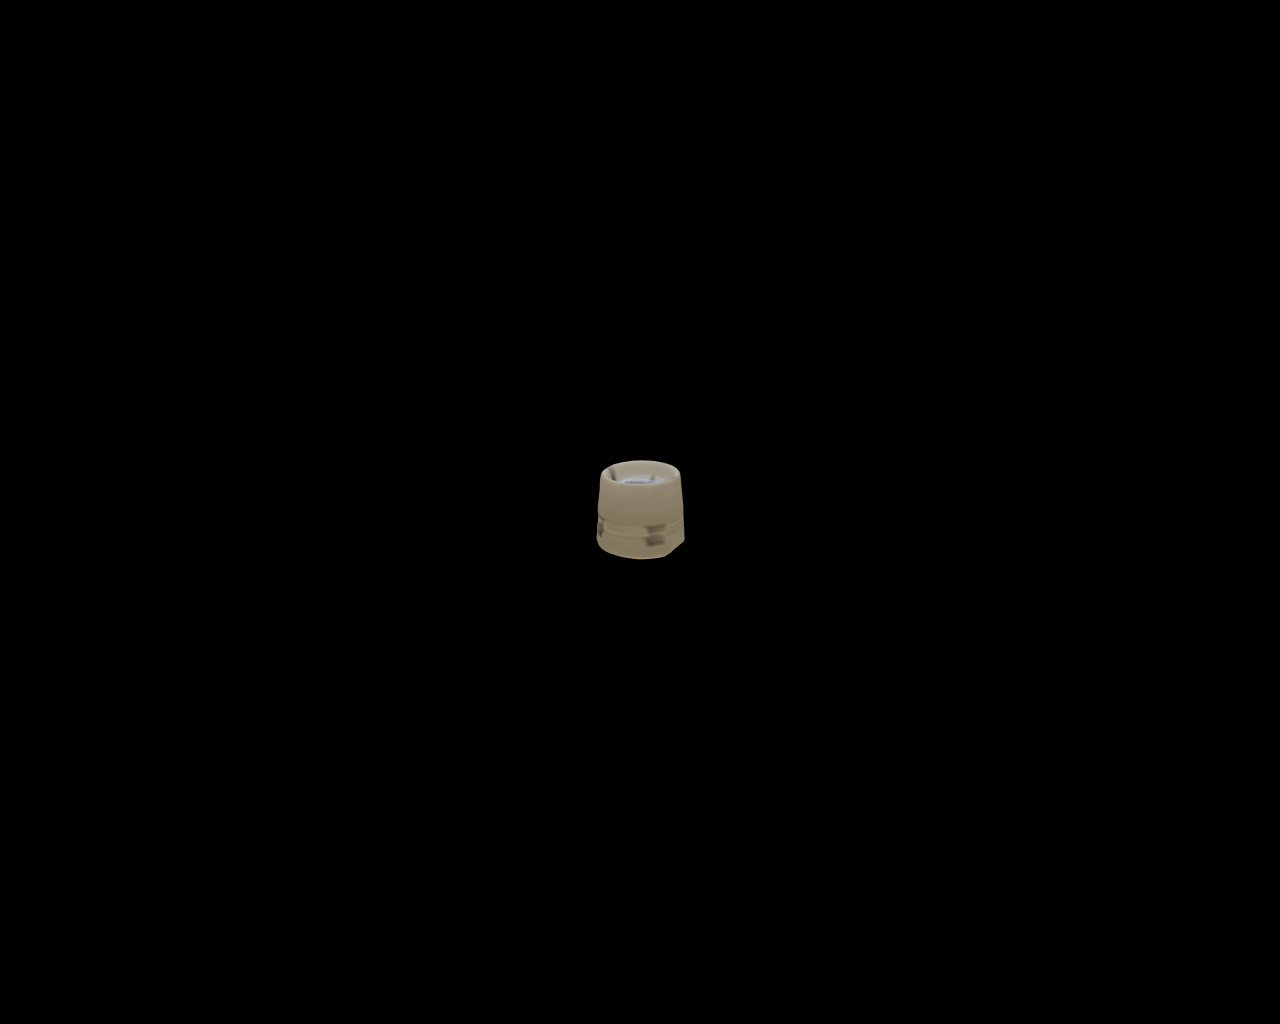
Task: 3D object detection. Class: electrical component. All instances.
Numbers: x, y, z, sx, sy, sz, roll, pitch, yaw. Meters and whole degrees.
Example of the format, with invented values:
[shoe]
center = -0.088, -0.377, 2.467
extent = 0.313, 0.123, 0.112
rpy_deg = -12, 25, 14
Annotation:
[electrical component]
center = 0.001, -0.003, 0.650
extent = 0.055, 0.047, 0.055
rpy_deg = 0, 21, 0
